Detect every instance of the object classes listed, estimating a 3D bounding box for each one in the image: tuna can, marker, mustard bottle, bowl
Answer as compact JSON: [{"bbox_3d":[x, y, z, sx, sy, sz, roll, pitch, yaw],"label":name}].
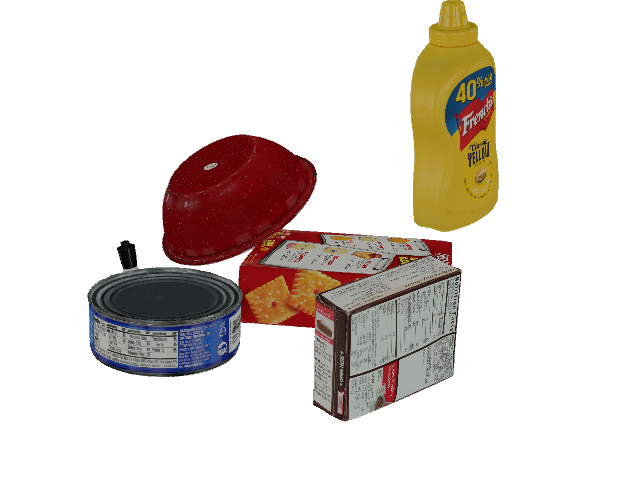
[{"bbox_3d":[-0.087,0.045,0.600,0.086,0.034,0.086,2,18,-1],"label":"tuna can"},{"bbox_3d":[-0.196,0.058,1.135,0.020,0.121,0.020,-8,18,2],"label":"marker"},{"bbox_3d":[0.116,-0.111,0.921,0.058,0.192,0.096,17,32,39],"label":"mustard bottle"},{"bbox_3d":[-0.087,-0.049,0.986,0.162,0.055,0.162,-22,31,14],"label":"bowl"}]

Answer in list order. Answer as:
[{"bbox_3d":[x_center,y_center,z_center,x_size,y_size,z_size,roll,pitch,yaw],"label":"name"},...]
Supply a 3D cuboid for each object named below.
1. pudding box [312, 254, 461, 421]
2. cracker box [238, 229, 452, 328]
[{"bbox_3d":[0.048,0.068,0.758,0.113,0.090,0.039,-18,29,-37],"label":"pudding box"},{"bbox_3d":[0.031,0.044,1.143,0.214,0.072,0.164,5,14,7],"label":"cracker box"}]
